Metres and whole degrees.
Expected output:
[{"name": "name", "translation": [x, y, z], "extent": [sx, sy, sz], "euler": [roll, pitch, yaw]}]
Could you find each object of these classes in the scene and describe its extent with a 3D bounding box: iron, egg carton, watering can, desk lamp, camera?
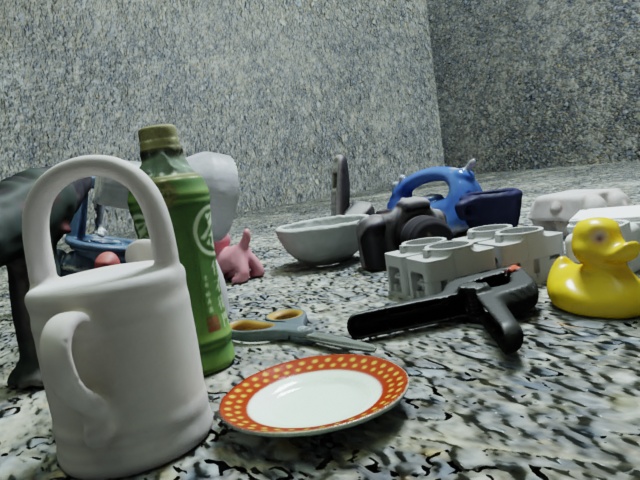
[{"name": "iron", "translation": [0.215, -0.081, 1.152], "extent": [0.257, 0.141, 0.119], "euler": [-1, 10, 43]}, {"name": "egg carton", "translation": [0.415, -0.043, 0.919], "extent": [0.107, 0.069, 0.150], "euler": [-11, 8, -23]}, {"name": "watering can", "translation": [-0.138, 0.041, 0.383], "extent": [0.101, 0.194, 0.172], "euler": [-11, 8, -20]}, {"name": "desk lamp", "translation": [-0.201, -0.006, 0.749], "extent": [0.204, 0.213, 0.117], "euler": [-13, 9, -32]}, {"name": "camera", "translation": [0.133, -0.010, 0.856], "extent": [0.143, 0.101, 0.136], "euler": [-9, 7, -6]}]

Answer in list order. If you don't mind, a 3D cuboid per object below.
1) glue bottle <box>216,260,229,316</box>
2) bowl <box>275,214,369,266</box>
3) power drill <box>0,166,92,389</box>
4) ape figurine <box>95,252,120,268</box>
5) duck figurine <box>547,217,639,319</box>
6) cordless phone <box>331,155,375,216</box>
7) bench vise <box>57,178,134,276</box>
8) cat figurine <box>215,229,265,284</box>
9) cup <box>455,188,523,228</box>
[{"name": "glue bottle", "translation": [-0.158, 0.017, 0.678], "extent": [0.078, 0.173, 0.037], "euler": [-8, 7, 4]}, {"name": "bowl", "translation": [0.009, 0.004, 0.989], "extent": [0.167, 0.075, 0.167], "euler": [-8, 7, 1]}, {"name": "power drill", "translation": [-0.276, 0.029, 0.576], "extent": [0.075, 0.208, 0.229], "euler": [-8, 7, 3]}, {"name": "ape figurine", "translation": [-0.293, 0.062, 0.797], "extent": [0.077, 0.092, 0.076], "euler": [-7, 7, 8]}, {"name": "duck figurine", "translation": [0.256, 0.021, 0.534], "extent": [0.078, 0.086, 0.104], "euler": [-10, 8, -17]}, {"name": "cordless phone", "translation": [0.053, -0.079, 1.148], "extent": [0.094, 0.185, 0.147], "euler": [-11, 8, -18]}, {"name": "bench vise", "translation": [-0.390, -0.005, 0.925], "extent": [0.208, 0.220, 0.121], "euler": [-11, 8, -22]}, {"name": "cat figurine", "translation": [-0.163, 0.010, 0.956], "extent": [0.127, 0.118, 0.067], "euler": [-4, 9, 31]}, {"name": "cup", "translation": [0.250, -0.024, 0.855], "extent": [0.118, 0.095, 0.091], "euler": [-13, 9, -33]}]
